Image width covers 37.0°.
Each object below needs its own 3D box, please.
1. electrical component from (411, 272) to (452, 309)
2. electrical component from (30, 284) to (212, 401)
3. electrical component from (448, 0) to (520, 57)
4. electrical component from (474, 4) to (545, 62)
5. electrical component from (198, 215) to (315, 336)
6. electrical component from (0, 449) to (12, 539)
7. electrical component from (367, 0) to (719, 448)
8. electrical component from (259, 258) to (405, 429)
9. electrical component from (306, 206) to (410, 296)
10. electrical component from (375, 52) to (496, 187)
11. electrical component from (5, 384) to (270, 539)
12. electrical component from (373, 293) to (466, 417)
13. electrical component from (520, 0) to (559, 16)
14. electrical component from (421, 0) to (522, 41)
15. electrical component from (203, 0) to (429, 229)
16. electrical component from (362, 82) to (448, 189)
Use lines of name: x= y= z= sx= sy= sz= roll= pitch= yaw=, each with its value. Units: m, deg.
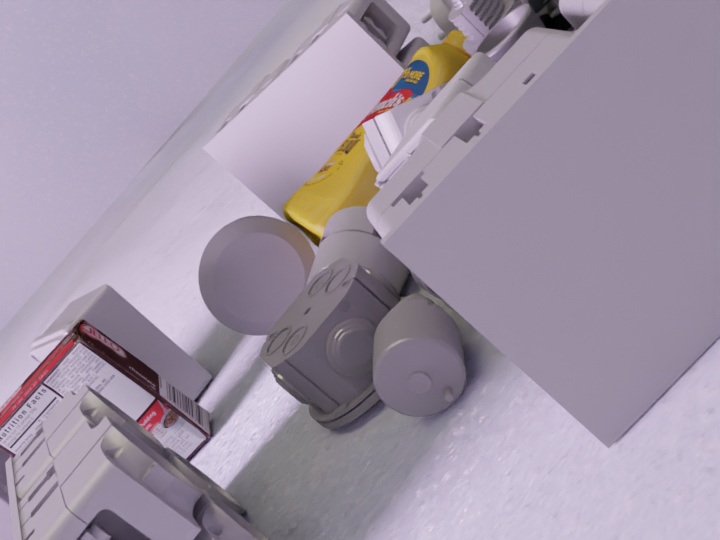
electrical component: x=0.045 y=-0.005 z=0.520 sx=0.048 sy=0.048 sz=0.062 roll=-42 pitch=24 yaw=21
electrical component: x=-0.183 y=0.071 z=0.813 sx=0.056 sy=0.109 sz=0.109 roll=-53 pitch=17 yaw=-25
electrical component: x=0.086 y=-0.146 z=0.667 sx=0.043 sy=0.081 sz=0.043 roll=-43 pitch=17 yaw=17
electrical component: x=0.099 y=-0.116 z=0.612 sx=0.045 sy=0.055 sz=0.045 roll=-43 pitch=17 yaw=17
electrical component: x=-0.070 y=0.001 z=0.735 sx=0.080 sy=0.080 sz=0.051 roll=-48 pitch=11 yaw=2
electrical component: x=-0.268 y=0.177 z=0.791 sx=0.109 sy=0.109 sz=0.056 roll=-39 pitch=16 yaw=30
electrical component: x=0.103 y=-0.049 z=0.361 sx=0.186 sy=0.105 sz=0.060 roll=-47 pitch=16 yaw=5
electrical component: x=-0.009 y=0.036 z=0.549 sx=0.080 sy=0.051 sz=0.080 roll=-43 pitch=17 yaw=17
electrical component: x=0.000 y=0.000 z=0.606 sx=0.055 sy=0.055 sz=0.047 roll=-33 pitch=26 yaw=43
electrical component: x=0.061 y=-0.065 z=0.552 sx=0.061 sy=0.062 sz=0.096 roll=-57 pitch=6 yaw=-26
electrical component: x=-0.103 y=0.118 z=0.510 sx=0.060 sy=0.105 sz=0.186 roll=-52 pitch=17 yaw=-10
electrical component: x=0.026 y=0.033 z=0.487 sx=0.040 sy=0.040 sz=0.078 roll=-43 pitch=17 yaw=19
electrical component: x=0.122 y=-0.197 z=0.755 sx=0.055 sy=0.048 sz=0.066 roll=-46 pitch=15 yaw=-20
electrical component: x=0.080 y=-0.204 z=0.818 sx=0.079 sy=0.077 sz=0.043 roll=-33 pitch=23 yaw=44
electrical component: x=-0.023 y=-0.125 z=0.852 sx=0.186 sy=0.105 sz=0.060 roll=-34 pitch=21 yaw=39
electrical component: x=0.042 y=-0.079 z=0.642 sx=0.080 sy=0.051 sz=0.080 roll=-25 pitch=6 yaw=3
